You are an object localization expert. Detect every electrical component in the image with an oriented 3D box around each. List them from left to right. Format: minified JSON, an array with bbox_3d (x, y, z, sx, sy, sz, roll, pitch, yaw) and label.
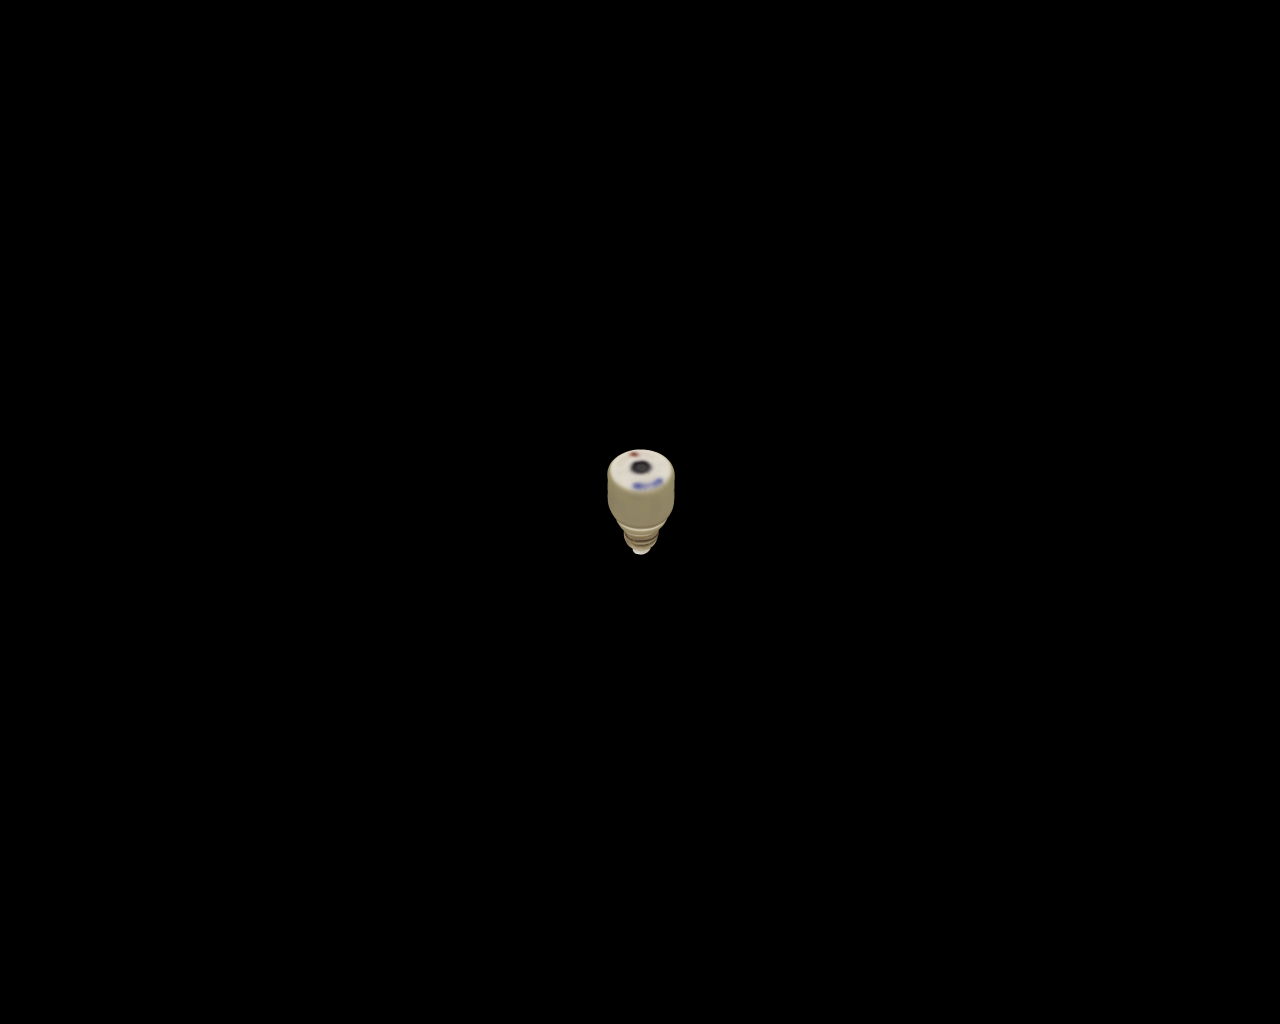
[{"bbox_3d":[0.001,-0.003,0.650,0.040,0.040,0.078,0,-45,0],"label":"electrical component"}]
